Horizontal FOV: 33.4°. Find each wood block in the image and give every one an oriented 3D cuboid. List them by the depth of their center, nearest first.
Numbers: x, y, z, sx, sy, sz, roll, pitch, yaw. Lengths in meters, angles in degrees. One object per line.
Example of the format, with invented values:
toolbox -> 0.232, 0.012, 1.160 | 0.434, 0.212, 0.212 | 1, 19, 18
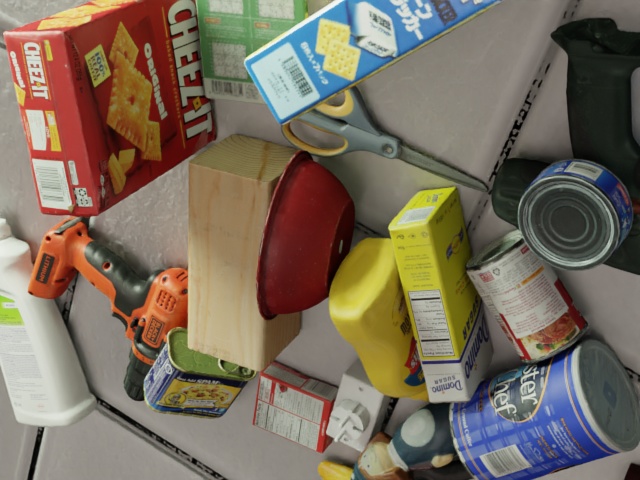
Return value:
wood block -> -0.071, 0.012, 1.058 | 0.090, 0.090, 0.206 | 15, 119, 21

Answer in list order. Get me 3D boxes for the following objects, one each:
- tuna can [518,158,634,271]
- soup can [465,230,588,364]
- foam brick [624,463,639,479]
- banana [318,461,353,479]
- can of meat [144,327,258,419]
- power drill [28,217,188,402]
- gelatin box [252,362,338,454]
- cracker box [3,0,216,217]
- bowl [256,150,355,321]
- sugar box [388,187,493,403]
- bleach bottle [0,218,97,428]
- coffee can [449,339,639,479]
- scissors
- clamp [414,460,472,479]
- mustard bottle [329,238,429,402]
tuna can -> 0.201, -0.019, 0.846 | 0.086, 0.033, 0.086 | 16, 123, 26
soup can -> 0.183, 0.049, 0.950 | 0.069, 0.068, 0.102 | -29, 96, 35
foam brick -> 0.314, 0.250, 0.983 | 0.078, 0.052, 0.051 | 14, 119, 24
banana -> 0.072, 0.315, 1.155 | 0.070, 0.037, 0.198 | -30, 96, 33
can of meat -> -0.131, 0.147, 1.153 | 0.102, 0.057, 0.084 | 12, 132, -26
power drill -> -0.235, 0.074, 1.199 | 0.188, 0.057, 0.185 | 31, 120, 9
gelatin box -> -0.026, 0.180, 1.150 | 0.089, 0.030, 0.073 | 20, 122, 19
cracker box -> -0.180, -0.135, 0.973 | 0.072, 0.213, 0.164 | 5, 115, 24
bowl -> -0.006, 0.001, 0.980 | 0.055, 0.162, 0.162 | 13, 118, 12
sugar box -> 0.113, 0.050, 0.973 | 0.048, 0.093, 0.176 | -8, 109, 28
bleach bottle -> -0.346, 0.097, 1.267 | 0.103, 0.068, 0.251 | -2, 109, 29
coffee can -> 0.204, 0.161, 0.970 | 0.141, 0.102, 0.103 | -28, 97, 35
scissors -> 0.059, -0.103, 0.972 | 0.202, 0.016, 0.096 | 11, 120, 18
clamp -> 0.118, 0.265, 1.102 | 0.172, 0.039, 0.120 | 4, 99, 33
mustard bottle -> 0.072, 0.092, 1.006 | 0.058, 0.096, 0.191 | 1, 139, 30
